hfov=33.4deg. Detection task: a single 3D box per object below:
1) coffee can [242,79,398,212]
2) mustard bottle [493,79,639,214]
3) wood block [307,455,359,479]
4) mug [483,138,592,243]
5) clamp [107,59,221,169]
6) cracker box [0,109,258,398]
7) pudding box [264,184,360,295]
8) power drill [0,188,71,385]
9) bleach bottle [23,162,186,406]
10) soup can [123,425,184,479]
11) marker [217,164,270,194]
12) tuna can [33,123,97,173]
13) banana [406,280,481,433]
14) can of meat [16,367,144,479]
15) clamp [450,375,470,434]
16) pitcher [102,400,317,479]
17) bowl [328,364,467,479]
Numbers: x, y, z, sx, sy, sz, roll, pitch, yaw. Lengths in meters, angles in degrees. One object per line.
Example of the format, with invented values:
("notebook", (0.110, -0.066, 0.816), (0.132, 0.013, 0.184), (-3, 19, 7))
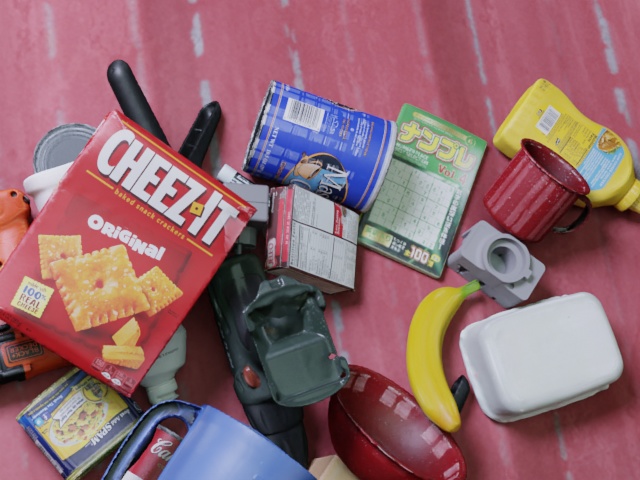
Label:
("coffee can", (-0.001, -0.099, 1.132), (0.140, 0.103, 0.103), (18, 71, -8))
("mustard bottle", (0.300, -0.093, 1.228), (0.191, 0.058, 0.096), (37, 71, -2))
("wood block", (-0.018, 0.319, 1.019), (0.090, 0.091, 0.206), (37, 69, -3))
("mug", (0.243, -0.046, 1.169), (0.117, 0.082, 0.093), (27, 26, -18))
("clamp", (-0.153, -0.073, 1.067), (0.164, 0.036, 0.210), (25, 55, -52))
("cracker box", (-0.184, 0.013, 0.980), (0.164, 0.072, 0.213), (35, 85, -14))
("pudding box", (-0.007, 0.001, 1.108), (0.113, 0.039, 0.090), (21, 68, -45))
("power drill", (-0.330, 0.054, 1.035), (0.184, 0.057, 0.188), (-14, 81, -21))
("bleach bottle", (-0.201, 0.044, 1.048), (0.102, 0.068, 0.251), (-20, 94, -22))
("soup can", (-0.163, 0.235, 1.019), (0.068, 0.069, 0.102), (35, 70, -3))
("marker", (-0.056, -0.041, 1.147), (0.121, 0.020, 0.020), (33, 70, -3))
("tuna can", (-0.252, -0.075, 1.101), (0.086, 0.034, 0.086), (4, 74, -13))
("banana", (0.122, 0.116, 1.111), (0.037, 0.070, 0.197), (53, 37, -36))
("can of meat", (-0.228, 0.173, 1.026), (0.102, 0.057, 0.084), (-39, 85, -20))
("clamp", (0.093, 0.215, 1.104), (0.120, 0.039, 0.171), (9, 66, -4))
("pitcher", (-0.124, 0.270, 0.939), (0.242, 0.149, 0.145), (-54, 137, -16))
("bowl", (0.062, 0.194, 1.028), (0.162, 0.162, 0.055), (37, 107, -2))
